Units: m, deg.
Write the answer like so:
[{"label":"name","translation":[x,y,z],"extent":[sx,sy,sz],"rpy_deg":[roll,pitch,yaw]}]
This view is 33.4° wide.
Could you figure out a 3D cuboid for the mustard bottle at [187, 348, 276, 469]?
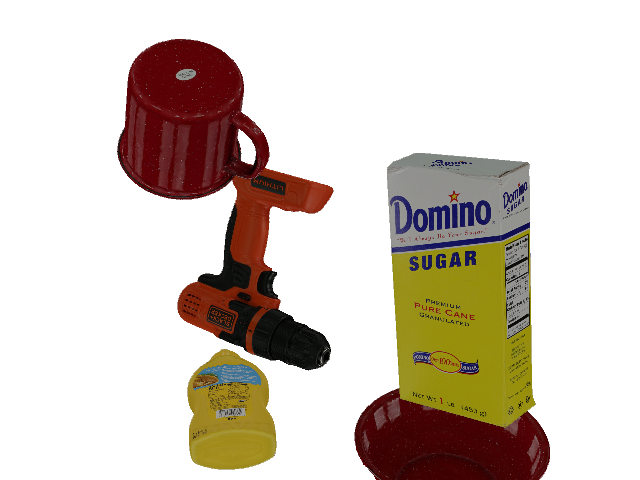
[{"label":"mustard bottle","translation":[-0.107,0.186,1.249],"extent":[0.096,0.058,0.191],"rpy_deg":[-5,28,-6]}]

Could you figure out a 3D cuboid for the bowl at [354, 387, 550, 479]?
[{"label":"bowl","translation":[0.108,0.187,0.897],"extent":[0.162,0.055,0.162],"rpy_deg":[0,28,0]}]

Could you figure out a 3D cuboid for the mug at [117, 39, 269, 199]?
[{"label":"mug","translation":[-0.089,-0.084,0.770],"extent":[0.117,0.093,0.082],"rpy_deg":[30,-36,11]}]

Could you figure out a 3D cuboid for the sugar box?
[{"label":"sugar box","translation":[0.096,0.032,0.732],"extent":[0.094,0.176,0.048],"rpy_deg":[8,23,40]}]

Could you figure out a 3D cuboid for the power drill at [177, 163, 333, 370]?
[{"label":"power drill","translation":[-0.050,0.024,1.089],"extent":[0.185,0.188,0.057],"rpy_deg":[19,3,28]}]
